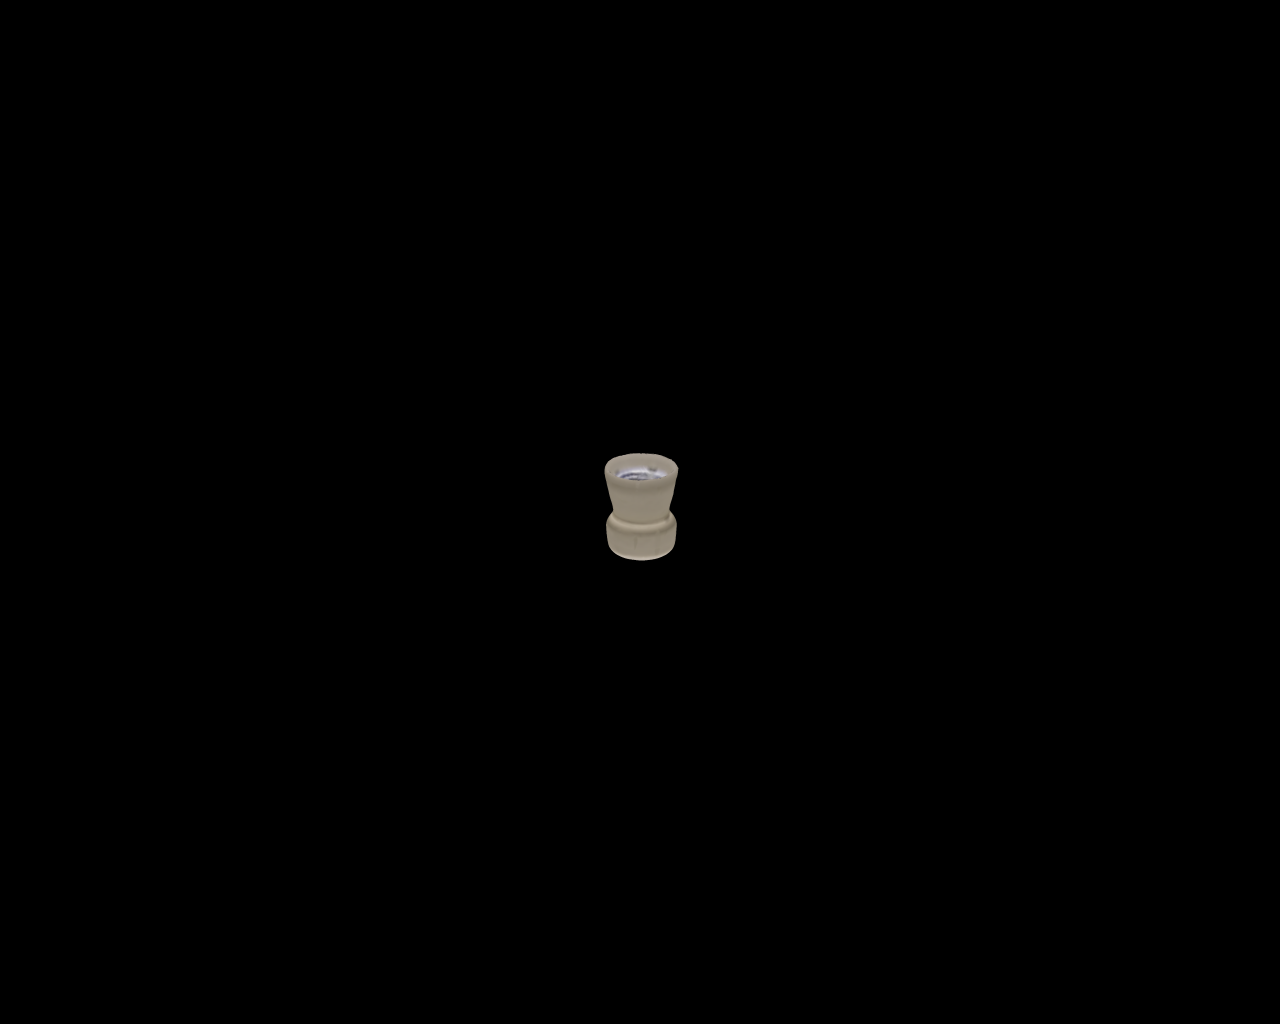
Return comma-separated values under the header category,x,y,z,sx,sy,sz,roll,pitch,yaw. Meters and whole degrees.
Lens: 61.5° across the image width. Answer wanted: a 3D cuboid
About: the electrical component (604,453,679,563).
category,x,y,z,sx,sy,sz,roll,pitch,yaw
electrical component,0.001,-0.003,0.650,0.045,0.055,0.045,0,25,0
